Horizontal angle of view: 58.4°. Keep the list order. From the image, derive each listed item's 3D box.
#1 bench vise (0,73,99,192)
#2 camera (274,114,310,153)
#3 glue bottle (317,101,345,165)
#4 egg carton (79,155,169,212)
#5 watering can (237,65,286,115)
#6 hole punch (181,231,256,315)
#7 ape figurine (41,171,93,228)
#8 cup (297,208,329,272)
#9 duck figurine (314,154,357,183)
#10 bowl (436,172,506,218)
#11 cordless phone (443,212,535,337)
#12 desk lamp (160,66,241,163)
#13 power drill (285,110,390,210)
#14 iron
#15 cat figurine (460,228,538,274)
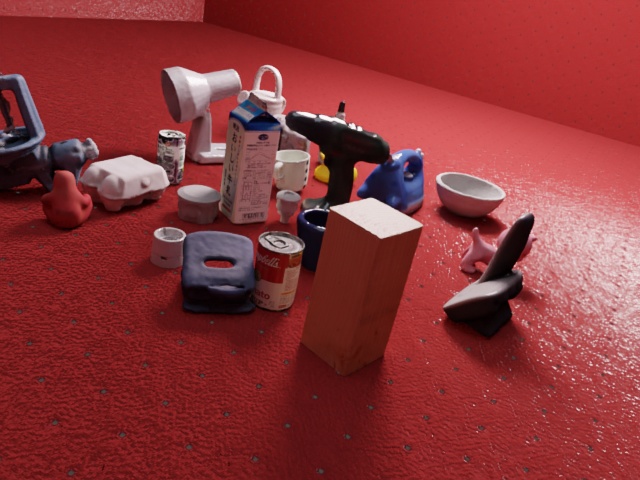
[{"bbox_3d":[-0.510,-0.192,1.011,0.208,0.220,0.121,-11,34,-39],"label":"bench vise"},{"bbox_3d":[-0.088,-0.280,1.517,0.143,0.101,0.137,14,26,5],"label":"camera"},{"bbox_3d":[0.043,-0.271,1.471,0.077,0.173,0.037,30,31,33],"label":"glue bottle"},{"bbox_3d":[-0.364,-0.108,1.077,0.107,0.069,0.151,24,28,23],"label":"egg carton"},{"bbox_3d":[-0.156,-0.385,1.592,0.100,0.194,0.173,17,26,10],"label":"watering can"},{"bbox_3d":[-0.146,0.047,0.831,0.109,0.091,0.101,4,27,-17],"label":"hole punch"},{"bbox_3d":[-0.421,-0.072,0.952,0.078,0.092,0.076,5,26,-14],"label":"ape figurine"},{"bbox_3d":[0.009,0.004,0.984,0.118,0.095,0.091,-8,32,-36],"label":"cup"},{"bbox_3d":[0.043,-0.184,1.394,0.104,0.086,0.077,13,26,3],"label":"duck figurine"},{"bbox_3d":[0.350,-0.098,1.368,0.167,0.075,0.167,10,26,-5],"label":"bowl"},{"bbox_3d":[0.278,0.046,0.912,0.094,0.185,0.148,25,29,26],"label":"cordless phone"},{"bbox_3d":[-0.268,-0.293,1.333,0.204,0.213,0.117,-6,31,-33],"label":"desk lamp"},{"bbox_3d":[0.024,-0.153,1.179,0.230,0.208,0.075,2,27,-20],"label":"power drill"},{"bbox_3d":[0.193,-0.152,1.330,0.118,0.141,0.259,25,28,25],"label":"iron"},{"bbox_3d":[0.343,0.013,1.087,0.127,0.118,0.067,15,26,6],"label":"cat figurine"}]
